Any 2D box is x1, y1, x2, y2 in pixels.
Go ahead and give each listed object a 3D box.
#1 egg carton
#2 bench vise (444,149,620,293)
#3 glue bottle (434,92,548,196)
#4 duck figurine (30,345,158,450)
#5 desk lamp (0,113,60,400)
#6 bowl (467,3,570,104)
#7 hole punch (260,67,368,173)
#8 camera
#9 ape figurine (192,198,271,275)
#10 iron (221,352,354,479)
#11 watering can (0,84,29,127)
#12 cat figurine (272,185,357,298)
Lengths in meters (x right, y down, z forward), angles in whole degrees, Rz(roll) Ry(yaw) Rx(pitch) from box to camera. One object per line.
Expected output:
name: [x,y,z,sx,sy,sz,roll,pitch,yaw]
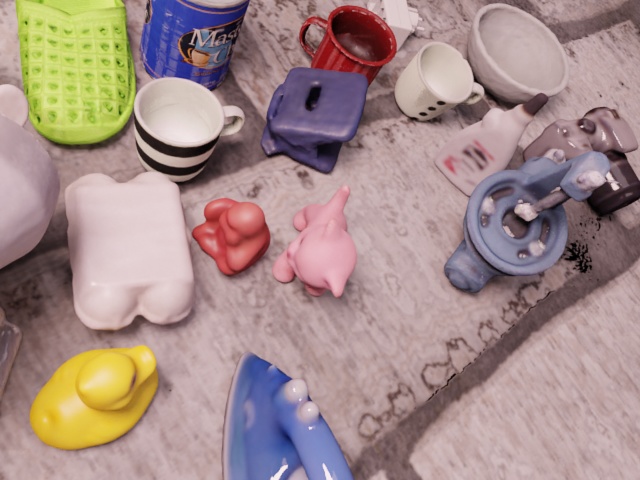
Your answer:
egg carton: [-0.171,0.007,0.521,0.107,0.069,0.150,-5,68,-26]
bench vise: [0.237,-0.056,0.641,0.121,0.219,0.207,26,58,-9]
glue bottle: [0.211,-0.122,0.690,0.078,0.173,0.037,42,57,1]
duck figurine: [-0.176,0.119,0.455,0.105,0.086,0.077,-28,79,-32]
desk lamp: [-0.257,0.041,0.381,0.118,0.213,0.203,13,61,-17]
bowl: [0.280,-0.262,0.848,0.168,0.074,0.167,10,62,-19]
hole punch: [-0.007,-0.147,0.657,0.101,0.091,0.109,22,59,-12]
camera: [0.388,-0.108,0.804,0.143,0.100,0.136,-14,72,-28]
ape figurine: [-0.079,-0.010,0.556,0.076,0.092,0.078,7,63,-20]
iron: [-0.009,0.197,0.455,0.119,0.141,0.258,-11,70,-27]
watering can: [-0.315,-0.144,0.459,0.173,0.193,0.101,17,60,-15]
cat figurine: [0.005,0.002,0.572,0.067,0.117,0.128,25,58,-10]
